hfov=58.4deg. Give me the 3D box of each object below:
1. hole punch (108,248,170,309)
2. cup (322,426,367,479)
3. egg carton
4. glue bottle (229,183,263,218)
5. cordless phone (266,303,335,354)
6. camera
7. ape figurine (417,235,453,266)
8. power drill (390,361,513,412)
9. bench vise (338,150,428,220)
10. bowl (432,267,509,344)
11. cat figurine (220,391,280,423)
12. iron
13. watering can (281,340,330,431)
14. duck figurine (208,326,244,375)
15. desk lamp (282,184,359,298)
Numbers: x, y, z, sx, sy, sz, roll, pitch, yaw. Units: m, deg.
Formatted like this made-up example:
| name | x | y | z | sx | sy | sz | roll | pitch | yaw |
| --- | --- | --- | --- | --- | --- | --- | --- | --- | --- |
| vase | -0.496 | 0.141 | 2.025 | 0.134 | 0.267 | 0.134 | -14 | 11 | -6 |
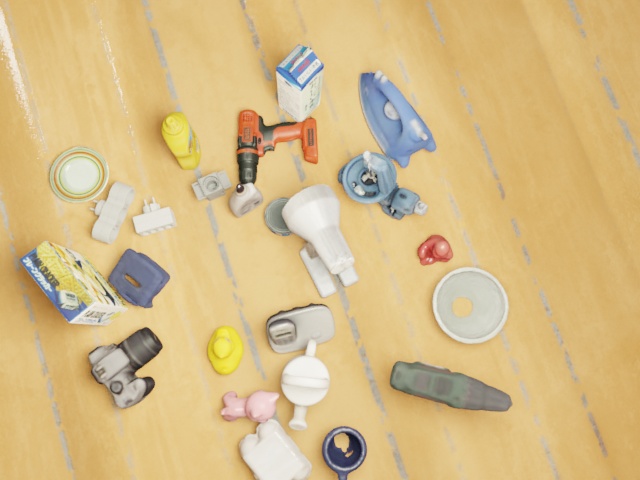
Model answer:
| name | x | y | z | sx | sy | sz | roll | pitch | yaw |
| --- | --- | --- | --- | --- | --- | --- | --- | --- | --- |
| hole punch | -0.393 | 0.085 | 1.238 | 0.108 | 0.091 | 0.101 | 37 | 81 | 4 |
| cup | 0.048 | 0.444 | 1.195 | 0.091 | 0.095 | 0.118 | 3 | 80 | -2 |
| egg carton | -0.095 | 0.458 | 1.199 | 0.107 | 0.069 | 0.150 | -40 | 84 | -8 |
| glue bottle | -0.164 | -0.095 | 1.237 | 0.078 | 0.173 | 0.037 | -33 | 83 | -7 |
| cordless phone | -0.041 | 0.181 | 1.190 | 0.147 | 0.185 | 0.094 | -17 | 81 | -5 |
| camera | -0.395 | 0.260 | 1.203 | 0.137 | 0.101 | 0.143 | -38 | 84 | -8 |
| ape figurine | 0.263 | 0.022 | 1.278 | 0.078 | 0.092 | 0.076 | 25 | 80 | 2 |
| power drill | 0.251 | 0.298 | 1.172 | 0.229 | 0.208 | 0.076 | 13 | 80 | 0 |
| bench vise | 0.144 | -0.131 | 1.234 | 0.207 | 0.219 | 0.121 | 12 | 80 | 0 |
| bowl | 0.324 | 0.146 | 1.269 | 0.167 | 0.074 | 0.167 | 0 | 80 | -2 |
| cat figurine | -0.145 | 0.349 | 1.191 | 0.128 | 0.117 | 0.067 | -6 | 80 | -3 |
| iron | 0.166 | -0.302 | 1.304 | 0.119 | 0.141 | 0.258 | -31 | 83 | -7 |
| watering can | -0.028 | 0.294 | 1.167 | 0.101 | 0.194 | 0.173 | -12 | 81 | -4 |
| duck figurine | -0.205 | 0.236 | 1.223 | 0.077 | 0.086 | 0.104 | -1 | 80 | -3 |
| desk lamp | 0.011 | 0.004 | 1.208 | 0.118 | 0.213 | 0.203 | -27 | 82 | -6 |
